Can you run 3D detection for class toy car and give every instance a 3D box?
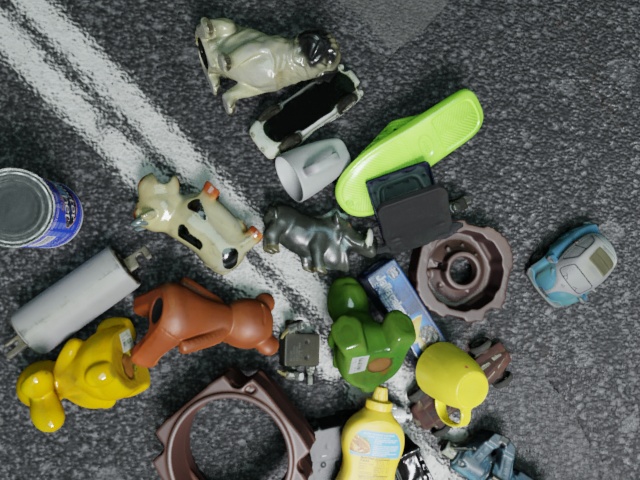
[{"bbox_3d":[0.241,0.246,0.906,0.202,0.053,0.089,-32,91,-8],"label":"toy car"},{"bbox_3d":[-0.021,-0.208,0.867,0.202,0.056,0.073,-37,89,-10],"label":"toy car"},{"bbox_3d":[0.450,0.043,0.924,0.162,0.103,0.109,-39,96,-7],"label":"toy car"}]

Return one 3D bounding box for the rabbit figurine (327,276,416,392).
[{"bbox_3d":[0.065,0.136,0.837,0.121,0.170,0.158,-12,132,-9],"label":"rabbit figurine"}]

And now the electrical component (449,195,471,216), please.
[{"bbox_3d":[0.218,-0.053,0.901,0.094,0.063,0.021,-23,93,-11],"label":"electrical component"}]

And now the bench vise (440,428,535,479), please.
[{"bbox_3d":[0.268,0.442,0.872,0.223,0.129,0.240,35,77,-8],"label":"bench vise"}]

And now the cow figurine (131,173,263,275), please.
[{"bbox_3d":[-0.196,-0.026,0.818,0.195,0.085,0.127,44,76,-8],"label":"cow figurine"}]

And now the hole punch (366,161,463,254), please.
[{"bbox_3d":[0.138,-0.050,0.835,0.142,0.092,0.115,-20,131,1],"label":"hole punch"}]

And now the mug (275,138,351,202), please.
[{"bbox_3d":[-0.003,-0.121,0.846,0.107,0.109,0.080,-32,95,-22],"label":"mug"}]

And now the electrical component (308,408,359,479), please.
[{"bbox_3d":[0.024,0.349,0.860,0.115,0.058,0.134,-11,90,-9],"label":"electrical component"}]

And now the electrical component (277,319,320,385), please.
[{"bbox_3d":[-0.035,0.177,0.849,0.078,0.045,0.102,11,79,-22],"label":"electrical component"}]

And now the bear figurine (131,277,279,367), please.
[{"bbox_3d":[-0.167,0.126,0.814,0.195,0.132,0.120,18,50,-40],"label":"bear figurine"}]

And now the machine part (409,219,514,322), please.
[{"bbox_3d":[0.235,0.051,0.907,0.179,0.056,0.179,0,89,-9],"label":"machine part"}]

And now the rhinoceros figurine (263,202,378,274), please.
[{"bbox_3d":[-0.002,-0.003,0.860,0.190,0.073,0.112,18,79,-10],"label":"rhinoceros figurine"}]

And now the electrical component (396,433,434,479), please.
[{"bbox_3d":[0.153,0.386,0.874,0.048,0.075,0.119,-24,89,-9],"label":"electrical component"}]

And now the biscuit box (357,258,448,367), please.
[{"bbox_3d":[0.142,0.126,0.884,0.059,0.063,0.202,-34,95,-10],"label":"biscuit box"}]

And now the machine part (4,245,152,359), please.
[{"bbox_3d":[-0.354,0.085,0.787,0.243,0.079,0.079,-38,95,-9],"label":"machine part"}]

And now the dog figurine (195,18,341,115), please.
[{"bbox_3d":[-0.082,-0.293,0.830,0.190,0.121,0.172,-22,67,-19],"label":"dog figurine"}]

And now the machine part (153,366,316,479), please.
[{"bbox_3d":[-0.124,0.307,0.792,0.201,0.087,0.201,-40,83,3],"label":"machine part"}]

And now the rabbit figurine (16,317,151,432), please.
[{"bbox_3d":[-0.351,0.201,0.761,0.173,0.162,0.121,-12,103,7],"label":"rabbit figurine"}]
